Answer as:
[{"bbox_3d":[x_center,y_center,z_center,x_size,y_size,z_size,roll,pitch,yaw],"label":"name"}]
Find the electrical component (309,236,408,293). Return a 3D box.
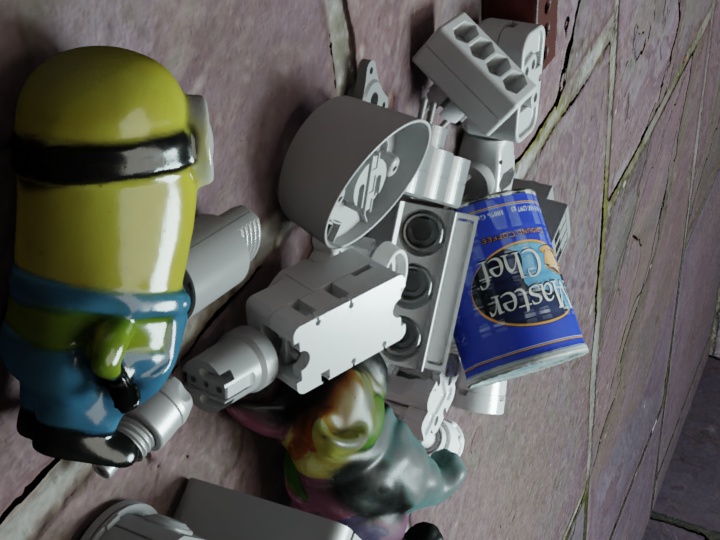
[{"bbox_3d":[0.000,0.000,0.750,0.048,0.055,0.066,-62,153,-29],"label":"electrical component"}]

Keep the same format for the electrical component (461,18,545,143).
[{"bbox_3d":[0.117,-0.162,0.912,0.054,0.059,0.095,-42,139,-52],"label":"electrical component"}]

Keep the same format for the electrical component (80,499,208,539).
[{"bbox_3d":[-0.121,0.170,0.586,0.080,0.051,0.080,-44,141,-50],"label":"electrical component"}]

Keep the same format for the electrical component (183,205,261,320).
[{"bbox_3d":[-0.083,-0.007,0.579,0.081,0.043,0.043,-39,138,-54],"label":"electrical component"}]

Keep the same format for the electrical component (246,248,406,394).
[{"bbox_3d":[-0.023,0.029,0.675,0.089,0.056,0.050,-26,129,-34],"label":"electrical component"}]

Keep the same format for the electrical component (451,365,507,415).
[{"bbox_3d":[0.122,0.117,1.090,0.055,0.055,0.047,5,95,-66],"label":"electrical component"}]

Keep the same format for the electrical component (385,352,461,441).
[{"bbox_3d":[0.042,0.098,0.898,0.078,0.057,0.058,-59,151,-33],"label":"electrical component"}]

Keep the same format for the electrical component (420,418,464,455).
[{"bbox_3d":[0.066,0.158,1.002,0.062,0.048,0.048,31,75,-58],"label":"electrical component"}]

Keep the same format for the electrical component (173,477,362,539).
[{"bbox_3d":[-0.057,0.177,0.654,0.078,0.113,0.057,61,46,-58],"label":"electrical component"}]

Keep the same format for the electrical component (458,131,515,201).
[{"bbox_3d":[0.103,-0.079,0.947,0.079,0.043,0.077,-37,136,-54],"label":"electrical component"}]

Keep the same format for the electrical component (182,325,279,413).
[{"bbox_3d":[-0.077,0.059,0.636,0.046,0.040,0.040,-31,131,-50],"label":"electrical component"}]

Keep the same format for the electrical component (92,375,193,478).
[{"bbox_3d":[-0.117,0.083,0.566,0.061,0.035,0.035,-53,148,-37],"label":"electrical component"}]

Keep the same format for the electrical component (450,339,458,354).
[{"bbox_3d":[0.102,0.031,1.003,0.099,0.048,0.099,-62,152,-30],"label":"electrical component"}]

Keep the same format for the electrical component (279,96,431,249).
[{"bbox_3d":[-0.003,-0.061,0.688,0.099,0.064,0.099,-42,148,-34],"label":"electrical component"}]

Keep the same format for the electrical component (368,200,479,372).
[{"bbox_3d":[0.039,0.009,0.830,0.063,0.079,0.121,-61,163,-83],"label":"electrical component"}]

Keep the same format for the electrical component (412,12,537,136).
[{"bbox_3d":[0.077,-0.139,0.831,0.076,0.083,0.047,-45,179,39],"label":"electrical component"}]

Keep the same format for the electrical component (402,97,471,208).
[{"bbox_3d":[0.044,-0.091,0.799,0.138,0.052,0.073,5,99,-66],"label":"electrical component"}]
